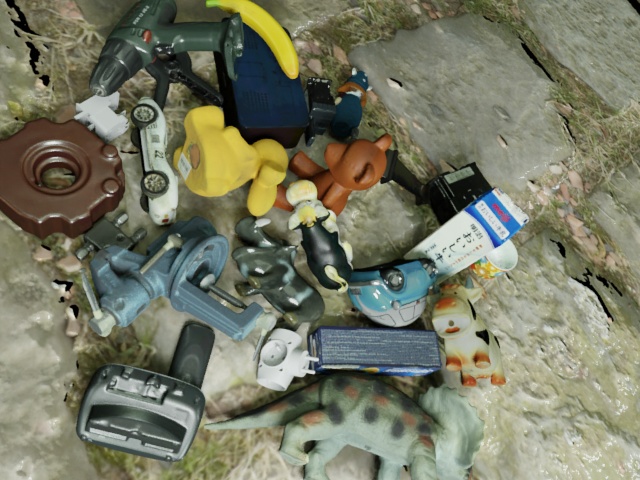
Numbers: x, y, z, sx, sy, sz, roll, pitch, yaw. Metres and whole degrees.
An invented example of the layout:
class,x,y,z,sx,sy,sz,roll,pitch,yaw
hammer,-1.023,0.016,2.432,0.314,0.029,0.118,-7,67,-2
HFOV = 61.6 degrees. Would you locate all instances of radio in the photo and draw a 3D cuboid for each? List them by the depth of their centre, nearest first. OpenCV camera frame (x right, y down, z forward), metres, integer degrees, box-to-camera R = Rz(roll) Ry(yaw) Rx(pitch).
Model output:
class,x,y,z,sx,sy,sz,roll,pitch,yaw
radio,-0.104,-0.272,0.941,0.131,0.073,0.229,-3,69,-24

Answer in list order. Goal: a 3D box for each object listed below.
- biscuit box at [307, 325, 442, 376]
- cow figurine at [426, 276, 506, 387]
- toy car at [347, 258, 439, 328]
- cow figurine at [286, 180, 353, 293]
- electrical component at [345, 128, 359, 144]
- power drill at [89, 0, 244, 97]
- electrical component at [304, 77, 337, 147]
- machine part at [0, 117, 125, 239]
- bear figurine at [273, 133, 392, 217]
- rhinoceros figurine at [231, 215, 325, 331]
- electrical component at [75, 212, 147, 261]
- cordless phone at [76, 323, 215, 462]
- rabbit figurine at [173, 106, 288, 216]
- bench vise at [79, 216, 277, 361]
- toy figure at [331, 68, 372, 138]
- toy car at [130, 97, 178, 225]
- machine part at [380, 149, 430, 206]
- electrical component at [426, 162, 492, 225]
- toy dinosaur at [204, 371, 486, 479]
class,x,y,z,sx,sy,sz,roll,pitch,yaw
biscuit box,0.084,0.171,0.817,0.203,0.059,0.063,6,63,-19
cow figurine,0.228,0.142,0.833,0.194,0.086,0.127,45,37,-45
toy car,0.116,0.086,0.855,0.161,0.109,0.102,-9,93,-38
cow figurine,-0.004,-0.002,0.789,0.098,0.068,0.167,-96,161,-59
electrical component,0.071,-0.138,0.954,0.045,0.078,0.102,2,55,15
power drill,-0.229,-0.298,0.844,0.207,0.085,0.232,2,56,7
electrical component,-0.005,-0.221,0.955,0.048,0.075,0.119,2,62,-21
machine part,-0.369,-0.089,0.755,0.179,0.056,0.179,8,64,-17
bear figurine,0.017,-0.105,0.839,0.132,0.196,0.120,30,62,-6
rhinoceros figurine,-0.067,0.048,0.804,0.112,0.073,0.190,-36,83,-30
electrical component,-0.296,0.004,0.760,0.063,0.021,0.094,41,58,-1
cordless phone,-0.213,0.176,0.693,0.146,0.088,0.184,20,49,-12
rabbit figurine,-0.114,-0.122,0.824,0.173,0.121,0.162,-8,43,-44
bench vise,-0.175,0.068,0.711,0.241,0.128,0.224,28,37,14
toy figure,0.056,-0.260,1.009,0.058,0.064,0.154,1,53,20
toy car,-0.249,-0.120,0.807,0.056,0.073,0.202,-6,69,-21
machine part,0.145,-0.114,0.967,0.138,0.039,0.084,36,46,-23
electrical component,0.272,-0.068,1.008,0.115,0.058,0.134,-20,76,-27
toy dinosaur,0.064,0.253,0.743,0.405,0.131,0.192,26,47,-4
